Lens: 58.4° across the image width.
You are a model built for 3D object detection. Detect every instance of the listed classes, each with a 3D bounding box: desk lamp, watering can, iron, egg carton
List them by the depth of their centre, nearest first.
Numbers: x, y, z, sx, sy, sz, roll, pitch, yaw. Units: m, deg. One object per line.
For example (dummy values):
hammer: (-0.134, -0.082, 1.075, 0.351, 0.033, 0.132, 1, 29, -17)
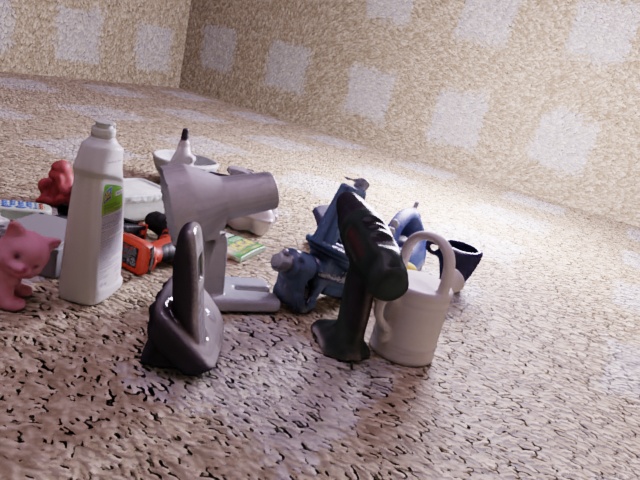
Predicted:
watering can: (0.148, 0.078, 0.856, 0.100, 0.194, 0.173, 21, 19, 22)
desk lamp: (-0.150, -0.007, 0.867, 0.204, 0.213, 0.117, 4, 20, -26)
iron: (0.158, 0.001, 1.188, 0.118, 0.141, 0.259, 19, 18, 18)
egg carton: (-0.168, -0.063, 1.265, 0.150, 0.069, 0.107, 14, 18, 2)

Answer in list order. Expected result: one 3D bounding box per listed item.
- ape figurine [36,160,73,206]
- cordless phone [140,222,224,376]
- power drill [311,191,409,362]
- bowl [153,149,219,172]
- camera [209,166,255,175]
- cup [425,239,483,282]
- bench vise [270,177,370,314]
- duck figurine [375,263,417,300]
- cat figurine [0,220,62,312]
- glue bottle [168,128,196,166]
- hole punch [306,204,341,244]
ape figurine: (-0.515, -0.114, 1.132, 0.076, 0.092, 0.077, -4, 25, -44)
cordless phone: (-0.156, 0.058, 0.712, 0.094, 0.185, 0.147, 10, 18, -9)
power drill: (0.050, 0.056, 0.830, 0.076, 0.208, 0.229, 6, 19, -21)
bowl: (-0.350, -0.178, 1.476, 0.167, 0.075, 0.167, 12, 18, -4)
camera: (-0.220, -0.137, 1.403, 0.137, 0.101, 0.143, 13, 18, -2)
cup: (0.268, 0.052, 1.189, 0.117, 0.095, 0.092, 17, 18, 12)
bench vise: (0.019, 0.007, 0.937, 0.121, 0.220, 0.208, 20, 19, 21)
duck figurine: (0.144, 0.078, 1.032, 0.078, 0.086, 0.104, 0, 22, -36)
cat figurine: (-0.409, 0.025, 0.740, 0.128, 0.118, 0.067, 8, 18, -16)
glue bottle: (-0.319, -0.173, 1.321, 0.078, 0.173, 0.037, 12, 18, -4)
hole punch: (0.040, -0.022, 1.254, 0.109, 0.091, 0.100, -3, 24, -41)
